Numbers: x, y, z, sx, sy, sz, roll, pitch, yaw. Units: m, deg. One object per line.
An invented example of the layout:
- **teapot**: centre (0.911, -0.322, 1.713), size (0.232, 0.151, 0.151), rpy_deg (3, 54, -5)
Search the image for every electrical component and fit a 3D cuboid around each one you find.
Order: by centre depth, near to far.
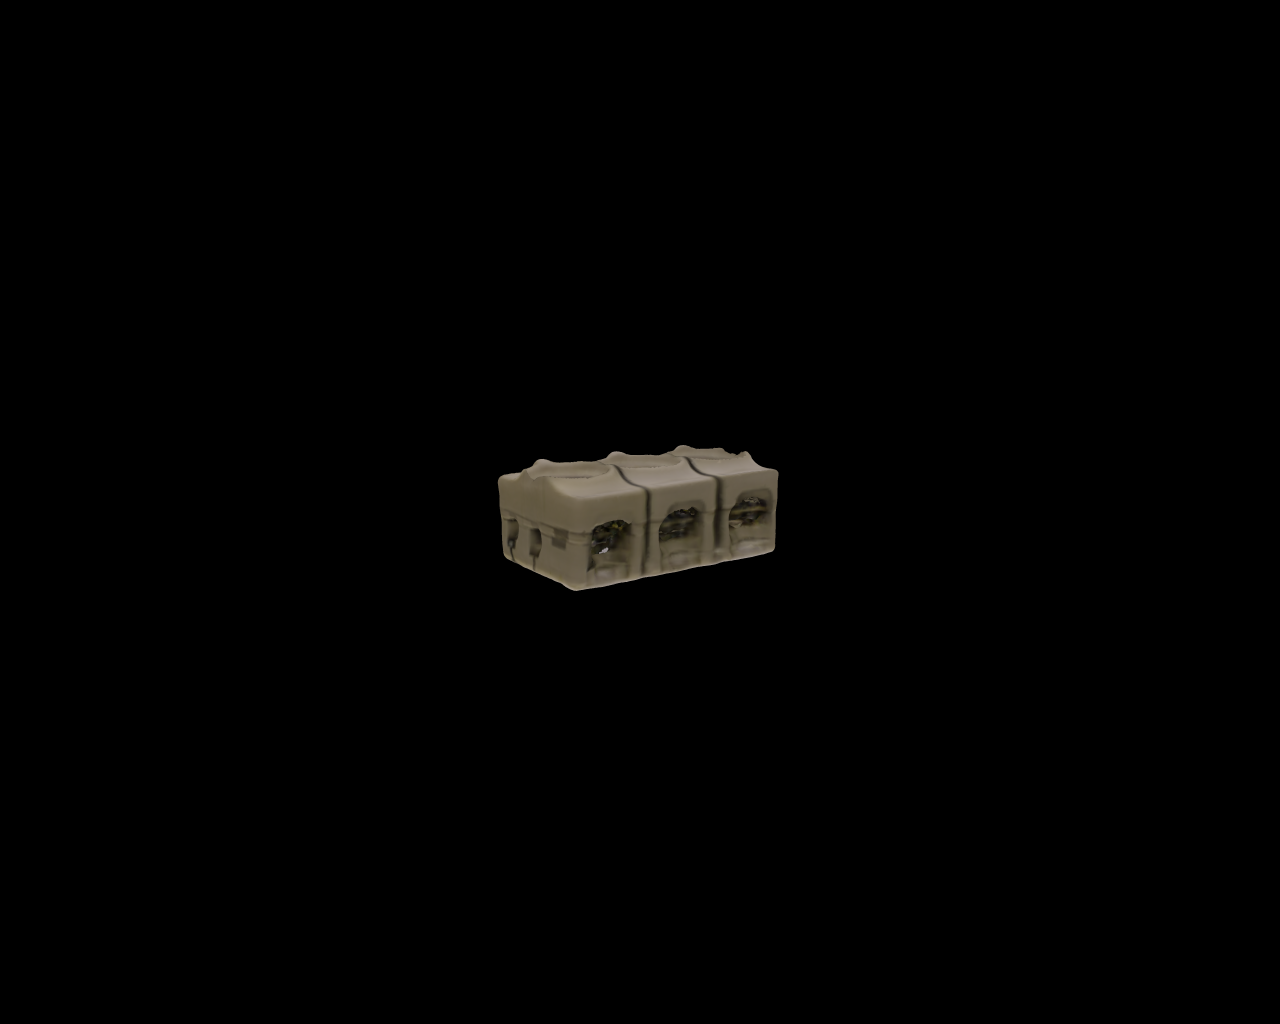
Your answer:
- **electrical component**: centre (0.001, -0.003, 0.650), size (0.150, 0.061, 0.089), rpy_deg (-8, 14, -35)
